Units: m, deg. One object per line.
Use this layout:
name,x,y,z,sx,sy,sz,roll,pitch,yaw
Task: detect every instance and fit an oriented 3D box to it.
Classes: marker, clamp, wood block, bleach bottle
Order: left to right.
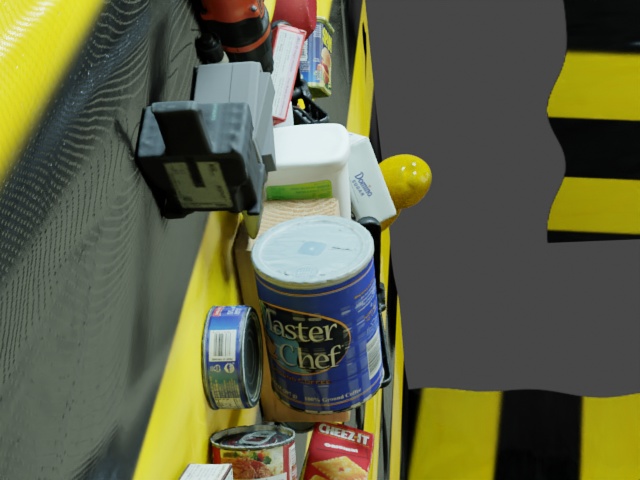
marker,-0.082,-0.142,0.914,0.121,0.020,0.020,66,23,-69
clamp,-0.031,-0.164,1.135,0.171,0.039,0.120,175,-100,-79
wood block,-0.020,0.071,1.041,0.090,0.090,0.206,-80,166,-56
bleach bottle,-0.007,0.001,1.104,0.068,0.102,0.251,-85,169,-49
clamp,0.049,0.050,1.102,0.210,0.036,0.164,-102,-171,-83

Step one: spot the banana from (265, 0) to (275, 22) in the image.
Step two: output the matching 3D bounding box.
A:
banana,-0.048,-0.282,1.024,0.070,0.037,0.198,6,-91,57

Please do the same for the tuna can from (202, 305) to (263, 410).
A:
tuna can,-0.070,0.096,0.875,0.086,0.034,0.086,-2,90,-82

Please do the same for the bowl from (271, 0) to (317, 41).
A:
bowl,-0.036,-0.271,1.156,0.162,0.055,0.162,-3,90,-82

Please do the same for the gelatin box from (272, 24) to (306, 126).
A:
gelatin box,-0.043,-0.155,1.013,0.073,0.030,0.089,-170,-88,-76

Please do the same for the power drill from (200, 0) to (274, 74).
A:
power drill,-0.066,-0.249,0.924,0.184,0.057,0.187,78,12,-64

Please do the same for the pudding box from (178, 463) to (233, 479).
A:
pudding box,-0.084,0.214,0.729,0.113,0.039,0.090,-58,144,-80

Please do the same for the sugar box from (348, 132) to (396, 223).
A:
sugar box,0.016,-0.074,1.170,0.093,0.048,0.176,68,-13,-18

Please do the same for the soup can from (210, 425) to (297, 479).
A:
soup can,-0.051,0.206,0.855,0.068,0.068,0.102,-33,121,-81

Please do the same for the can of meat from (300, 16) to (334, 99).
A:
can of meat,-0.016,-0.217,1.280,0.102,0.057,0.084,6,84,-81

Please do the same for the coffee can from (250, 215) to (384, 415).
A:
coffee can,0.000,0.064,0.918,0.102,0.103,0.140,-80,166,-56

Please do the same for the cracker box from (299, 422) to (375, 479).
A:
cracker box,-0.002,0.293,1.005,0.213,0.072,0.164,-70,175,-70
